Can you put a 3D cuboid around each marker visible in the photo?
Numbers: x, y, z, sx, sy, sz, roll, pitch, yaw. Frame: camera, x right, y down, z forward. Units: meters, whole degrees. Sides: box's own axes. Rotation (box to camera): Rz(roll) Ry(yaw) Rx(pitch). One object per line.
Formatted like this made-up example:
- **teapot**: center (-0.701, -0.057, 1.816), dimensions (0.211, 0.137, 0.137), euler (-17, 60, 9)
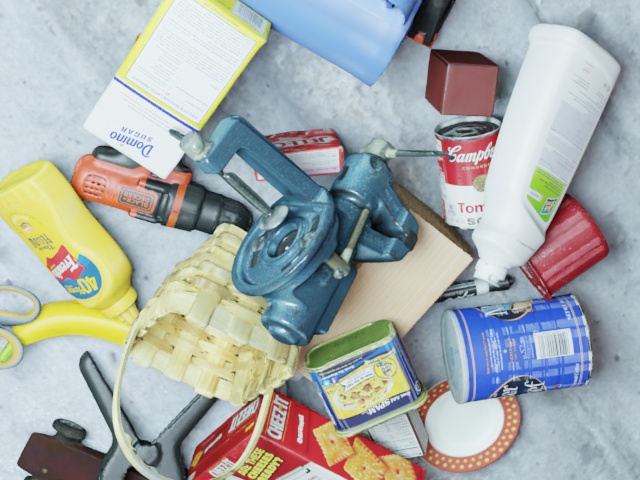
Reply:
- **marker**: center (0.151, 0.056, 1.167), dimensions (0.121, 0.020, 0.020), euler (-11, 112, -2)

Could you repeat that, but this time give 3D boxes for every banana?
- **banana**: center (-0.237, 0.099, 1.128), dimensions (0.197, 0.037, 0.070), euler (4, 104, -6)

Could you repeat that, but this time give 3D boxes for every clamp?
- **clamp**: center (-0.198, 0.222, 1.153), dimensions (0.164, 0.036, 0.210), euler (14, 86, -8)
- **clamp**: center (0.126, -0.258, 0.992), dimensions (0.039, 0.120, 0.172), euler (29, 111, 12)

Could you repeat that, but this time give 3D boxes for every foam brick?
- **foam brick**: center (0.139, -0.155, 1.051), dimensions (0.053, 0.078, 0.051), euler (2, 110, -8)

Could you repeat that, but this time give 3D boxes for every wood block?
- **wood block**: center (0.052, 0.054, 1.118), dimensions (0.090, 0.090, 0.206), euler (36, 104, -18)

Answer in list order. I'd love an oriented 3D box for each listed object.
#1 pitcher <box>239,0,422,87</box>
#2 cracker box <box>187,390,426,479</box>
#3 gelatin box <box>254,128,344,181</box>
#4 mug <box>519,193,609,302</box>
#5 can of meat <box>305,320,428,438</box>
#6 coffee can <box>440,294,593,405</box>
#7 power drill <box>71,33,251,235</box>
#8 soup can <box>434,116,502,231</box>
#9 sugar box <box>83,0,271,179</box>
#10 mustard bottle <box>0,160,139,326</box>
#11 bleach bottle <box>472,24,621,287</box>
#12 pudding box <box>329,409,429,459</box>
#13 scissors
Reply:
- **pitcher**: center (-0.023, -0.250, 0.951), dimensions (0.242, 0.145, 0.149), euler (26, 138, -8)
- **cracker box**: center (-0.017, 0.264, 1.174), dimensions (0.213, 0.072, 0.164), euler (31, 132, -17)
- **gelatin box**: center (-0.024, -0.086, 1.062), dimensions (0.089, 0.073, 0.030), euler (-7, 111, -4)
- **mug**: center (0.252, 0.010, 1.131), dimensions (0.081, 0.093, 0.117), euler (-35, 142, 2)
- **can of meat**: center (0.045, 0.137, 1.070), dimensions (0.102, 0.057, 0.084), euler (-24, 110, 4)
- **coffee can**: center (0.210, 0.117, 1.153), dimensions (0.140, 0.103, 0.103), euler (-7, 112, -4)
- **power drill**: center (-0.136, -0.101, 1.052), dimensions (0.184, 0.057, 0.188), euler (16, 109, -12)
- **soup can**: center (0.155, -0.069, 1.093), dimensions (0.068, 0.068, 0.102), euler (-10, 113, -3)
- **sugar box**: center (-0.130, -0.147, 0.961), dimensions (0.093, 0.048, 0.176), euler (34, 122, -14)
- **mustard bottle**: center (-0.244, 0.011, 1.070), dimensions (0.096, 0.058, 0.191), euler (-13, 122, 43)
- **bleach bottle**: center (0.207, -0.077, 1.047), dimensions (0.102, 0.068, 0.251), euler (25, 88, -39)
- **pudding box**: center (0.061, 0.197, 1.191), dimensions (0.090, 0.039, 0.113), euler (-15, 115, 18)
- **scissors**: center (-0.386, 0.088, 1.095), dimensions (0.202, 0.016, 0.096), euler (-3, 88, 2)
